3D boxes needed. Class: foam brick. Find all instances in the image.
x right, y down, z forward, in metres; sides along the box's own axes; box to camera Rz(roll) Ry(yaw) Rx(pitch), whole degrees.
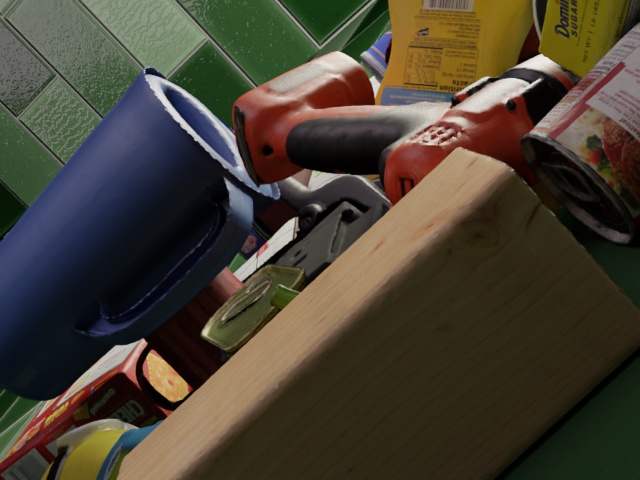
[{"bbox_3d":[-0.025,-0.037,1.011,0.051,0.078,0.053,-37,11,33],"label":"foam brick"}]

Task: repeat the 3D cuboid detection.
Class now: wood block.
[{"bbox_3d":[0.019,0.066,0.441,0.206,0.091,0.090,-44,11,3],"label":"wood block"}]

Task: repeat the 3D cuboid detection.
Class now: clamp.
[{"bbox_3d":[-0.005,0.001,0.815,0.172,0.039,0.120,4,81,48],"label":"clamp"}]

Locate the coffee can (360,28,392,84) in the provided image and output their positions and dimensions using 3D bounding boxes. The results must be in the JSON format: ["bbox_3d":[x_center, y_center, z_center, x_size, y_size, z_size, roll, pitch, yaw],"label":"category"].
[{"bbox_3d":[0.119,-0.167,0.911,0.140,0.102,0.103,-42,11,5],"label":"coffee can"}]

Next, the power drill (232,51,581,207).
[{"bbox_3d":[0.057,-0.071,0.593,0.184,0.057,0.188,-32,27,-36],"label":"power drill"}]

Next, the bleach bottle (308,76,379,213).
[{"bbox_3d":[0.030,-0.063,0.957,0.103,0.068,0.250,-38,15,33],"label":"bleach bottle"}]

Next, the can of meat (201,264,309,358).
[{"bbox_3d":[-0.010,0.062,0.572,0.057,0.084,0.102,-46,12,-11],"label":"can of meat"}]

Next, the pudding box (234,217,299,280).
[{"bbox_3d":[-0.048,0.037,0.920,0.113,0.039,0.090,-43,11,12],"label":"pudding box"}]

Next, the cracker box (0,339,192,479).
[{"bbox_3d":[-0.170,0.128,0.936,0.164,0.072,0.213,-38,11,22],"label":"cracker box"}]

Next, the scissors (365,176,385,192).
[{"bbox_3d":[0.080,-0.046,0.789,0.096,0.016,0.201,-26,14,6],"label":"scissors"}]

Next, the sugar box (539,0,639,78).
[{"bbox_3d":[0.189,-0.155,0.538,0.176,0.048,0.093,-32,-36,-29],"label":"sugar box"}]

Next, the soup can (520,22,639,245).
[{"bbox_3d":[0.151,-0.057,0.487,0.102,0.068,0.068,-44,11,-4],"label":"soup can"}]

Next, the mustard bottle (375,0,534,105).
[{"bbox_3d":[0.082,-0.091,0.685,0.058,0.096,0.191,-1,-80,-65],"label":"mustard bottle"}]

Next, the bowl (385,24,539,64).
[{"bbox_3d":[0.132,-0.138,0.779,0.162,0.055,0.162,-18,-15,-5],"label":"bowl"}]

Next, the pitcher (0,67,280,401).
[{"bbox_3d":[-0.151,0.008,0.773,0.243,0.145,0.149,-45,-2,10],"label":"pitcher"}]

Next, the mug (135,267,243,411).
[{"bbox_3d":[-0.088,0.077,0.800,0.117,0.081,0.093,-43,11,4],"label":"mug"}]

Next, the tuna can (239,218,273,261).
[{"bbox_3d":[-0.058,-0.019,1.038,0.034,0.086,0.086,-35,14,32],"label":"tuna can"}]

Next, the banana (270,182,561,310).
[{"bbox_3d":[0.071,0.004,0.536,0.197,0.070,0.037,-27,-27,-33],"label":"banana"}]
